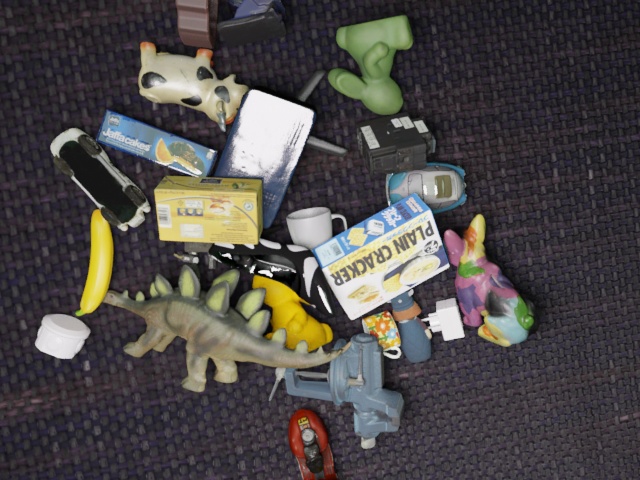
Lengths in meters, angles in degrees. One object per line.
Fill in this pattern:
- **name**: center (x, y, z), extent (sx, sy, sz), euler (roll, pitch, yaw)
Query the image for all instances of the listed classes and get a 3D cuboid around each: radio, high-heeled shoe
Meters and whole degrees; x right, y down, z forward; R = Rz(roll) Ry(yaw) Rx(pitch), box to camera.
- **radio**: center (-0.104, -0.148, 0.951), extent (0.131, 0.073, 0.229), euler (22, 106, -8)
- **high-heeled shoe**: center (-0.086, 0.060, 0.930), extent (0.145, 0.086, 0.249), euler (-24, 53, -20)

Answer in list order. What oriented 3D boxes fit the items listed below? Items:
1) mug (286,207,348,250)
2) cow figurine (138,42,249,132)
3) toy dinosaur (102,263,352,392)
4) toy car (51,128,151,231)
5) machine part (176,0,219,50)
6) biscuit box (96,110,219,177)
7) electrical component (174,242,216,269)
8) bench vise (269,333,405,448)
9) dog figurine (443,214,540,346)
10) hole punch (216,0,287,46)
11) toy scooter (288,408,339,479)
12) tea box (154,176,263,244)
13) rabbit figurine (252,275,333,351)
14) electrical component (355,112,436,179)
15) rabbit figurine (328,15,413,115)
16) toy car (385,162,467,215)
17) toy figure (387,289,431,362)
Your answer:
- **mug**: center (-0.002, -0.003, 1.005), extent (0.110, 0.081, 0.107), euler (-11, 107, -11)
- **cow figurine**: center (-0.220, -0.267, 0.951), extent (0.195, 0.085, 0.127), euler (6, 87, -11)
- **toy dinosaur**: center (-0.180, 0.149, 0.907), extent (0.472, 0.105, 0.198), euler (18, 102, 17)
- **toy car**: center (-0.387, -0.106, 0.950), extent (0.073, 0.056, 0.201), euler (-40, 101, 2)
- **machine part**: center (-0.205, -0.412, 0.903), extent (0.056, 0.179, 0.179), euler (3, 93, -5)
- **biscuit box**: center (-0.287, -0.165, 0.958), extent (0.203, 0.059, 0.062), euler (20, 90, -9)
- **electrical component**: center (-0.224, 0.000, 0.985), extent (0.078, 0.045, 0.102), euler (8, 92, -7)
- **bench vise**: center (0.034, 0.276, 1.003), extent (0.241, 0.129, 0.223), euler (0, 114, 17)
- **dog figurine**: center (0.308, 0.067, 1.003), extent (0.108, 0.192, 0.219), euler (-26, 110, -11)
- **hole punch**: center (-0.119, -0.402, 0.938), extent (0.116, 0.142, 0.092), euler (-6, 90, 4)
- **toy scooter**: center (-0.009, 0.412, 0.996), extent (0.075, 0.135, 0.183), euler (-16, 94, -5)
- **tea box**: center (-0.184, -0.051, 0.909), extent (0.170, 0.068, 0.098), euler (4, 117, 0)
- **rabbit figurine**: center (-0.056, 0.127, 0.987), extent (0.162, 0.122, 0.173), euler (-26, 78, -9)
- **electrical component**: center (0.141, -0.177, 0.989), extent (0.134, 0.115, 0.058), euler (-11, 137, -2)
- **rabbit figurine**: center (0.099, -0.308, 0.982), extent (0.159, 0.121, 0.170), euler (-14, 110, -5)
- **toy car**: center (0.210, -0.095, 1.014), extent (0.162, 0.103, 0.109), euler (-4, 95, -6)
- **toy figure**: center (0.172, 0.160, 1.047), extent (0.064, 0.058, 0.154), euler (-18, 91, -12)
